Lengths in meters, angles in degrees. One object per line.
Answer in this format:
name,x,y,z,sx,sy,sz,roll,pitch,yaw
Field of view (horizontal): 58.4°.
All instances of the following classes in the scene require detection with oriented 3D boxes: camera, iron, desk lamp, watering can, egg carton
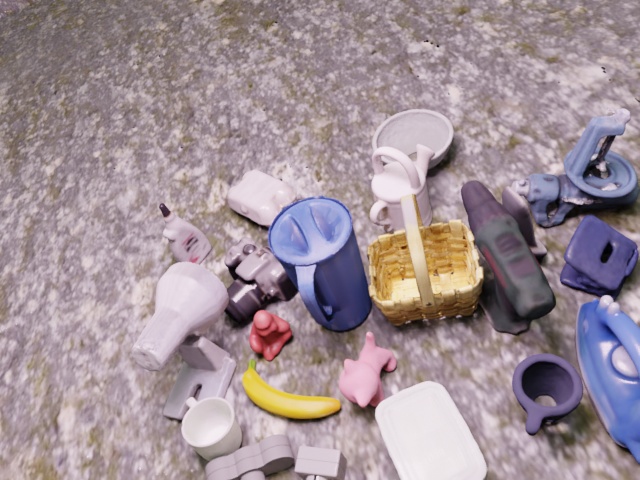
camera,-0.138,0.077,1.079,0.142,0.101,0.137,32,68,35
iron,0.428,0.163,0.796,0.118,0.142,0.258,-18,50,4
desk lamp,-0.221,0.172,0.957,0.117,0.214,0.203,3,54,21
watering can,0.150,-0.106,1.066,0.100,0.194,0.173,7,56,23
egg carton,-0.126,-0.088,1.226,0.149,0.069,0.107,26,64,33

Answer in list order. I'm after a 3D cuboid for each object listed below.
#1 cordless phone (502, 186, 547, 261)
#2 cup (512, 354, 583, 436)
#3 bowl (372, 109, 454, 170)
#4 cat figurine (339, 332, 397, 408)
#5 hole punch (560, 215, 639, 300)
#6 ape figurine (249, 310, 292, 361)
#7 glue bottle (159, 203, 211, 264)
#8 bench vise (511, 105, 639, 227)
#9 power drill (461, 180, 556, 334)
cordless phone,0.313,-0.044,0.969,0.094,0.185,0.147,-30,50,-6
cup,0.315,0.232,0.810,0.091,0.095,0.118,16,59,28
bowl,0.197,-0.193,1.198,0.167,0.075,0.167,-9,51,12
cat figurine,0.068,0.207,0.897,0.067,0.118,0.128,6,55,23
hole punch,0.455,0.027,0.928,0.100,0.091,0.109,22,63,31
ape figurine,-0.093,0.157,1.007,0.077,0.092,0.076,-15,50,7
glue bottle,-0.281,-0.014,1.150,0.037,0.173,0.078,19,61,30
bench vise,0.437,-0.113,0.959,0.207,0.220,0.121,-24,49,0
power drill,0.284,0.044,0.894,0.075,0.209,0.229,-23,49,1
